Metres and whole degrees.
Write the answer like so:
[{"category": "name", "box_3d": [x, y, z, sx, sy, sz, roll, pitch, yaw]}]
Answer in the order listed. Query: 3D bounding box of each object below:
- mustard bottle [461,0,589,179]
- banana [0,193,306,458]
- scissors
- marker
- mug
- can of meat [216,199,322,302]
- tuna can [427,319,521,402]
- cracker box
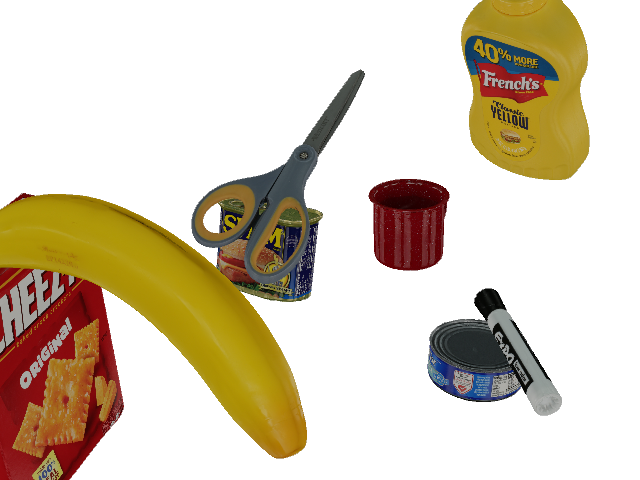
[{"category": "mustard bottle", "box_3d": [0.154, -0.133, 0.806, 0.096, 0.058, 0.191, 26, -30, 31]}, {"category": "banana", "box_3d": [-0.083, 0.025, 0.480, 0.198, 0.070, 0.037, 24, 13, 19]}, {"category": "scissors", "box_3d": [-0.033, -0.058, 0.803, 0.096, 0.201, 0.016, 10, -30, 8]}, {"category": "marker", "box_3d": [0.131, 0.071, 0.722, 0.020, 0.020, 0.121, 0, 33, -15]}, {"category": "mug", "box_3d": [0.110, -0.022, 1.254, 0.093, 0.081, 0.117, 18, 32, 34]}, {"category": "can of meat", "box_3d": [-0.053, 0.007, 1.034, 0.102, 0.084, 0.057, 15, 19, 29]}, {"category": "tuna can", "box_3d": [0.136, 0.104, 0.929, 0.086, 0.034, 0.086, 2, 26, -1]}, {"category": "cracker box", "box_3d": [-0.234, 0.095, 0.846, 0.072, 0.214, 0.164, 8, 32, 19]}]
